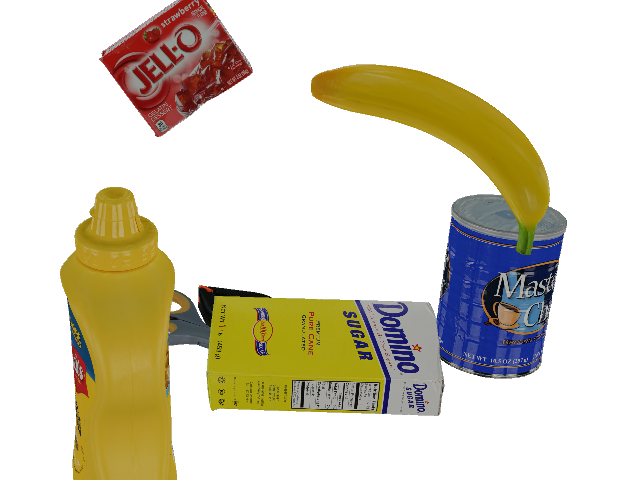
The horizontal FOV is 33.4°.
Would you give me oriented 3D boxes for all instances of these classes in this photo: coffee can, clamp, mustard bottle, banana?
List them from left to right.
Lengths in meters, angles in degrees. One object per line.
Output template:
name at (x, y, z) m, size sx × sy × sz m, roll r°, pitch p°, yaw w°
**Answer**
mustard bottle at (-0.106, 0.060, 0.569) m, size 0.058 × 0.192 × 0.096 m, roll -4°, pitch 31°, yaw -14°
clamp at (-0.069, 0.097, 1.211) m, size 0.210 × 0.036 × 0.164 m, roll 16°, pitch 22°, yaw 30°
banana at (0.088, -0.070, 0.730) m, size 0.197 × 0.070 × 0.037 m, roll 37°, pitch 8°, yaw -6°
coffee can at (0.162, 0.040, 0.975) m, size 0.103 × 0.140 × 0.103 m, roll 5°, pitch 21°, yaw -2°

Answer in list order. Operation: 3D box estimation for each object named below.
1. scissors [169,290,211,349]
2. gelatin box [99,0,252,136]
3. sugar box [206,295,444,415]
scissors at (-0.100, 0.083, 1.008) m, size 0.202 × 0.016 × 0.096 m, roll 9°, pitch 30°, yaw 2°
gelatin box at (-0.107, -0.132, 0.791) m, size 0.089 × 0.073 × 0.030 m, roll -33°, pitch 20°, yaw 6°
sugar box at (0.003, 0.087, 0.825) m, size 0.176 × 0.048 × 0.093 m, roll -1°, pitch 37°, yaw -1°
